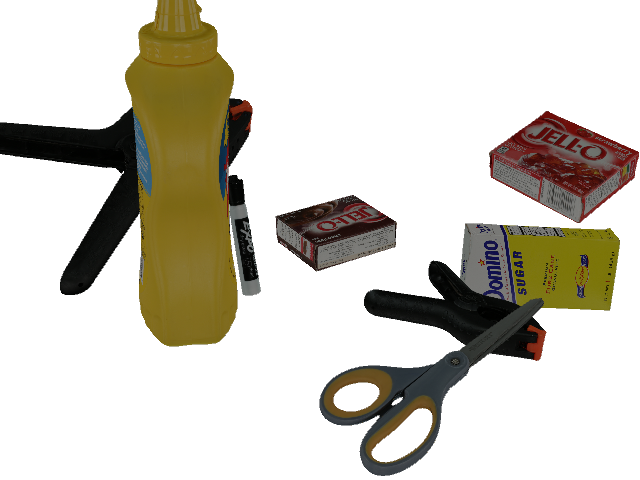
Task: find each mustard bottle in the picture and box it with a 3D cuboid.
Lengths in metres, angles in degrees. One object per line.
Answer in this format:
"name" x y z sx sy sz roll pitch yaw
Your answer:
"mustard bottle" -0.076 -0.044 0.590 0.058 0.192 0.096 -3 29 -7

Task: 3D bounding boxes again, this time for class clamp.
"clamp" 0.141 0.065 1.018 0.172 0.039 0.120 21 35 26
"clamp" -0.139 -0.051 0.809 0.209 0.165 0.036 -19 -28 -20

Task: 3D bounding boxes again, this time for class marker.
"marker" -0.077 -0.005 1.053 0.020 0.121 0.020 -8 15 2

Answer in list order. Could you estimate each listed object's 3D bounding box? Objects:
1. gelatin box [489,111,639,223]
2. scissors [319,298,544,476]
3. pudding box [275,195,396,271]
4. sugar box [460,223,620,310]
"gelatin box" 0.188 -0.060 0.828 0.073 0.030 0.089 -34 49 -29
"scissors" 0.077 0.088 0.773 0.096 0.016 0.201 23 48 25
"pudding box" 0.018 -0.010 1.232 0.113 0.039 0.090 -19 31 -27
"sugar box" 0.256 0.032 1.259 0.176 0.093 0.048 1 20 -2
